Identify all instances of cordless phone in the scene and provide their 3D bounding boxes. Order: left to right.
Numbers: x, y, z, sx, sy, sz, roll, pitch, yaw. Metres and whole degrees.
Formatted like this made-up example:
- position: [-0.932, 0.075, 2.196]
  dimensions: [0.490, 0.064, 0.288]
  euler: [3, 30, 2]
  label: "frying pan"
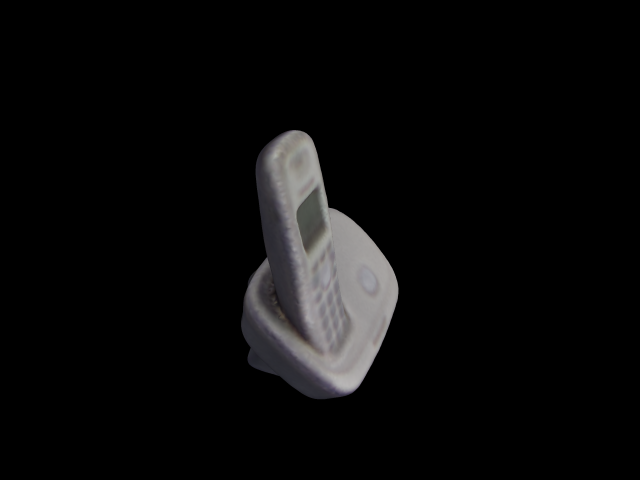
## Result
- position: [0.004, 0.001, 0.400]
  dimensions: [0.094, 0.185, 0.148]
  euler: [11, 36, 16]
  label: "cordless phone"
